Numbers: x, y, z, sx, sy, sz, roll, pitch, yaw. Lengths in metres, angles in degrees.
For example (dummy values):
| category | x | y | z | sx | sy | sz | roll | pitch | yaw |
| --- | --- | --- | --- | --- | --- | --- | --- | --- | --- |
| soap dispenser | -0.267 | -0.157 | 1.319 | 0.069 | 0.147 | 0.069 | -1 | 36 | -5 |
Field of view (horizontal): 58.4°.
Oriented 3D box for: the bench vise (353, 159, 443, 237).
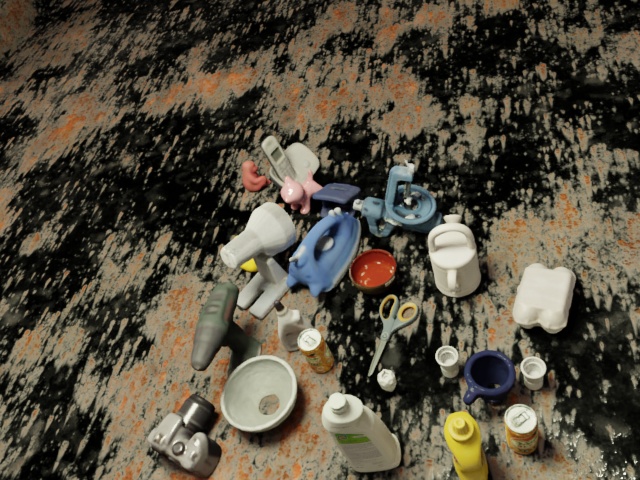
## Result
| category | x | y | z | sx | sy | sz | roll | pitch | yaw |
| --- | --- | --- | --- | --- | --- | --- | --- | --- | --- |
| bench vise | 0.174 | -0.088 | 1.348 | 0.207 | 0.220 | 0.121 | -12 | 48 | 11 |

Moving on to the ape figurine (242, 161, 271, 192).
| category | x | y | z | sx | sy | sz | roll | pitch | yaw |
| --- | --- | --- | --- | --- | --- | --- | --- | --- | --- |
| ape figurine | -0.195 | -0.191 | 1.663 | 0.076 | 0.092 | 0.077 | -26 | 47 | -2 |

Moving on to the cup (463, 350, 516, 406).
| category | x | y | z | sx | sy | sz | roll | pitch | yaw |
| --- | --- | --- | --- | --- | --- | --- | --- | --- | --- |
| cup | 0.312 | 0.276 | 1.071 | 0.118 | 0.095 | 0.091 | -43 | 50 | -17 |

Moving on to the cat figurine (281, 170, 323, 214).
| category | x | y | z | sx | sy | sz | roll | pitch | yaw |
| --- | --- | --- | --- | --- | --- | --- | --- | --- | --- |
| cat figurine | -0.055 | -0.134 | 1.544 | 0.067 | 0.118 | 0.128 | 27 | 65 | 36 |

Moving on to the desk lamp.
| category | x | y | z | sx | sy | sz | roll | pitch | yaw |
| --- | --- | --- | --- | --- | --- | --- | --- | --- | --- |
| desk lamp | -0.139 | 0.044 | 1.357 | 0.117 | 0.214 | 0.203 | 24 | 63 | 35 |

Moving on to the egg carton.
| category | x | y | z | sx | sy | sz | roll | pitch | yaw |
| --- | --- | --- | --- | --- | --- | --- | --- | --- | --- |
| egg carton | 0.457 | 0.117 | 1.169 | 0.107 | 0.070 | 0.150 | 8 | 55 | 27 |

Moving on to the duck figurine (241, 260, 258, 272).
| category | x | y | z | sx | sy | sz | roll | pitch | yaw |
| --- | --- | --- | --- | --- | --- | --- | --- | --- | --- |
| duck figurine | -0.187 | 0.027 | 1.477 | 0.077 | 0.086 | 0.104 | -39 | 49 | -14 |

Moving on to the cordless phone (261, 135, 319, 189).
| category | x | y | z | sx | sy | sz | roll | pitch | yaw |
| --- | --- | --- | --- | --- | --- | --- | --- | --- | --- |
| cordless phone | -0.088 | -0.233 | 1.594 | 0.093 | 0.185 | 0.148 | 18 | 60 | 32 |

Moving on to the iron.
| category | x | y | z | sx | sy | sz | roll | pitch | yaw |
| --- | --- | --- | --- | --- | --- | --- | --- | --- | --- |
| iron | 0.013 | 0.005 | 1.383 | 0.118 | 0.142 | 0.259 | 18 | 60 | 32 |

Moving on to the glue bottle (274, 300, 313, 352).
| category | x | y | z | sx | sy | sz | roll | pitch | yaw |
| --- | --- | --- | --- | --- | --- | --- | --- | --- | --- |
| glue bottle | -0.065 | 0.180 | 1.241 | 0.078 | 0.173 | 0.037 | -17 | 47 | 7 |

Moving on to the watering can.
| category | x | y | z | sx | sy | sz | roll | pitch | yaw |
| --- | --- | --- | --- | --- | --- | --- | --- | --- | --- |
| watering can | 0.283 | 0.024 | 1.229 | 0.101 | 0.194 | 0.172 | -20 | 47 | 4 |

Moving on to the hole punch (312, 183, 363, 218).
| category | x | y | z | sx | sy | sz | roll | pitch | yaw |
| --- | --- | --- | --- | --- | --- | --- | --- | --- | --- |
| hole punch | 0.046 | -0.113 | 1.506 | 0.108 | 0.091 | 0.101 | 11 | 56 | 28 |

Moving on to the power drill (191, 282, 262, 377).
| category | x | y | z | sx | sy | sz | roll | pitch | yaw |
| --- | --- | --- | --- | --- | --- | --- | --- | --- | --- |
| power drill | -0.201 | 0.217 | 1.237 | 0.075 | 0.209 | 0.229 | -9 | 49 | 14 |

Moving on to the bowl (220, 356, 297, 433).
| category | x | y | z | sx | sy | sz | roll | pitch | yaw |
| --- | --- | --- | --- | --- | --- | --- | --- | --- | --- |
| bowl | -0.117 | 0.332 | 1.199 | 0.167 | 0.075 | 0.167 | -10 | 48 | 12 |

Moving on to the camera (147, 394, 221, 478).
| category | x | y | z | sx | sy | sz | roll | pitch | yaw |
| --- | --- | --- | --- | --- | --- | --- | --- | --- | --- |
| camera | -0.270 | 0.394 | 1.185 | 0.142 | 0.101 | 0.137 | 14 | 57 | 30 |
